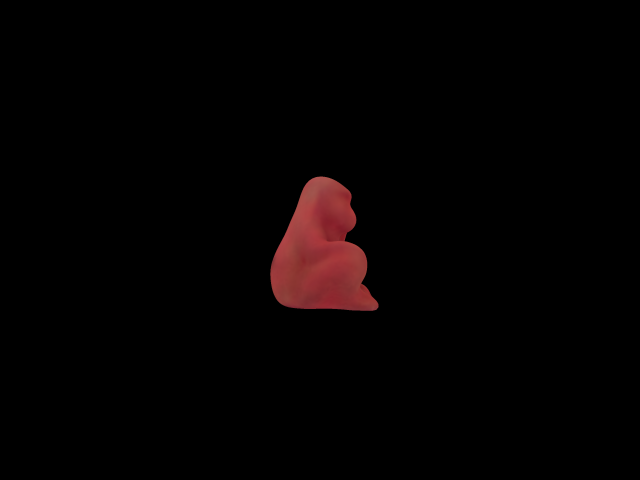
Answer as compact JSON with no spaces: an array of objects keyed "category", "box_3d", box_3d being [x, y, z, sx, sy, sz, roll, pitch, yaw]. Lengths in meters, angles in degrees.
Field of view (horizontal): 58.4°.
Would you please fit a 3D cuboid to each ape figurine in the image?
[{"category":"ape figurine","box_3d":[0.004,0.001,0.400,0.076,0.092,0.078,0,0,9]}]
